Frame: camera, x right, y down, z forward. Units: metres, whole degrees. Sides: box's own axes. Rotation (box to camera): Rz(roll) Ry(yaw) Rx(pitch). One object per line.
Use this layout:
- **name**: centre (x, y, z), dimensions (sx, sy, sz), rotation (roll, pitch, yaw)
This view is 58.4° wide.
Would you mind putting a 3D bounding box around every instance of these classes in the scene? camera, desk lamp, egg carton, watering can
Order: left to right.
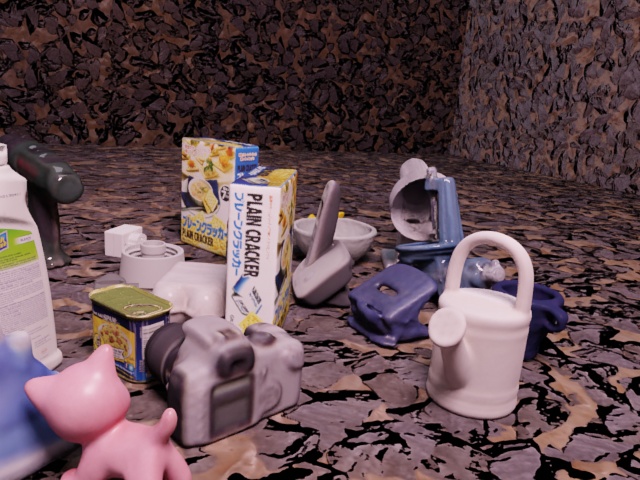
- **egg carton**: centre (-0.171, 0.079, 0.797), dimensions (0.107, 0.069, 0.150), rotation (5, 15, 0)
- **camera**: centre (-0.108, 0.122, 0.592), dimensions (0.144, 0.101, 0.136), rotation (-9, 20, -42)
- **desk lamp**: centre (0.174, -0.037, 1.056), dimensions (0.118, 0.213, 0.203), rotation (4, 15, -2)
- **watering can**: centre (0.176, 0.088, 0.622), dimensions (0.100, 0.194, 0.173), rotation (9, 15, 16)

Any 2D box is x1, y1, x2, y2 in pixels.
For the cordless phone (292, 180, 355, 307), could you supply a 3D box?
- **cordless phone**: centre (0.008, 0.003, 0.909), dimensions (0.094, 0.185, 0.147), rotation (2, 15, -10)

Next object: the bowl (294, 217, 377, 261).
- **bowl**: centre (0.025, 0.008, 1.113), dimensions (0.167, 0.075, 0.167), rotation (4, 15, -1)

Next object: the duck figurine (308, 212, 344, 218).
- **duck figurine**: centre (0.014, -0.049, 1.303), dimensions (0.104, 0.086, 0.078), rotation (16, 19, 37)

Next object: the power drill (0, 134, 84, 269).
- **power drill**: centre (-0.481, -0.065, 0.972), dimensions (0.228, 0.208, 0.076), rotation (15, 18, 35)

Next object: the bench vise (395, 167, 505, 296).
- **bench vise**: centre (0.213, 0.001, 0.911), dimensions (0.206, 0.220, 0.122), rotation (16, 19, 36)

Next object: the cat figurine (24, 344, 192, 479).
- **cat figurine**: centre (-0.167, 0.144, 0.456), dimensions (0.127, 0.118, 0.067), rotation (10, 16, 19)

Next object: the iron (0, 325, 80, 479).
- **iron**: centre (-0.310, 0.125, 0.441), dimensions (0.259, 0.141, 0.118), rotation (-7, 19, -38)

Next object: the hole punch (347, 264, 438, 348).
- **hole punch**: centre (0.100, 0.088, 0.803), dimensions (0.101, 0.091, 0.108), rotation (-5, 17, -31)

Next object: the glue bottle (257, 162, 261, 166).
- **glue bottle**: centre (-0.131, -0.073, 1.179), dimensions (0.077, 0.173, 0.037), rotation (13, 17, 30)

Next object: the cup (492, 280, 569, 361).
- **cup**: centre (0.274, 0.114, 0.750), dimensions (0.092, 0.095, 0.117), rotation (-1, 16, -21)
